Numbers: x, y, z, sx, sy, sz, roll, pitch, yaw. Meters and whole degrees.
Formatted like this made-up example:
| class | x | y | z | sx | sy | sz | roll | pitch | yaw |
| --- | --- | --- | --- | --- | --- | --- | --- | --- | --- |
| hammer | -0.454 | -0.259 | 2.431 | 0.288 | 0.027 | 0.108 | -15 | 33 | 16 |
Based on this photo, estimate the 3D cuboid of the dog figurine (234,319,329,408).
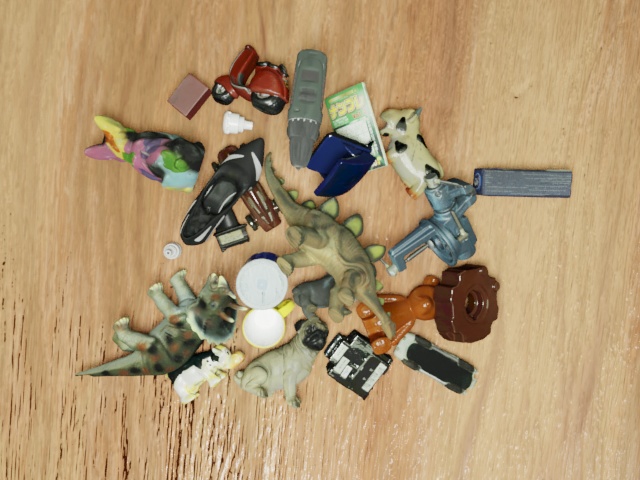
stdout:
| class | x | y | z | sx | sy | sz | roll | pitch | yaw |
| --- | --- | --- | --- | --- | --- | --- | --- | --- | --- |
| dog figurine | -0.082 | 0.250 | 1.175 | 0.172 | 0.121 | 0.190 | 18 | 79 | -8 |

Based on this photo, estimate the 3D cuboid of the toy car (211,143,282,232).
| class | x | y | z | sx | sy | sz | roll | pitch | yaw |
| --- | --- | --- | --- | --- | --- | --- | --- | --- | --- |
| toy car | -0.152 | -0.111 | 1.155 | 0.089 | 0.053 | 0.202 | -31 | 94 | -3 |

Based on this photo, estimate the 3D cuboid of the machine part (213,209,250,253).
| class | x | y | z | sx | sy | sz | roll | pitch | yaw |
| --- | --- | --- | --- | --- | --- | --- | --- | --- | --- |
| machine part | -0.207 | -0.049 | 1.164 | 0.084 | 0.039 | 0.138 | -22 | 97 | 7 |

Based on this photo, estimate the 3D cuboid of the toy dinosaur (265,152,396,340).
| class | x | y | z | sx | sy | sz | roll | pitch | yaw |
| --- | --- | --- | --- | --- | --- | --- | --- | --- | --- |
| toy dinosaur | 0.006 | 0.003 | 1.081 | 0.471 | 0.198 | 0.105 | 50 | 132 | 10 |

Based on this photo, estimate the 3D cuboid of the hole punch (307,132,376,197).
| class | x | y | z | sx | sy | sz | roll | pitch | yaw |
| --- | --- | --- | --- | --- | --- | --- | --- | --- | --- |
| hole punch | 0.046 | -0.143 | 1.097 | 0.116 | 0.092 | 0.142 | 12 | 135 | -29 |

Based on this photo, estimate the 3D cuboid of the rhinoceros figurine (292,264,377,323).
| class | x | y | z | sx | sy | sz | roll | pitch | yaw |
| --- | --- | --- | --- | --- | --- | --- | --- | --- | --- |
| rhinoceros figurine | 0.035 | 0.104 | 1.159 | 0.190 | 0.073 | 0.112 | -20 | 54 | -7 |

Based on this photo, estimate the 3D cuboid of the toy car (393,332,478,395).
| class | x | y | z | sx | sy | sz | roll | pitch | yaw |
| --- | --- | --- | --- | --- | --- | --- | --- | --- | --- |
| toy car | 0.262 | 0.277 | 1.208 | 0.202 | 0.056 | 0.073 | 29 | 86 | -6 |

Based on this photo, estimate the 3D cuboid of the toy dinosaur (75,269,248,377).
| class | x | y | z | sx | sy | sz | roll | pitch | yaw |
| --- | --- | --- | --- | --- | --- | --- | --- | --- | --- |
| toy dinosaur | -0.319 | 0.206 | 1.131 | 0.192 | 0.131 | 0.405 | 46 | 100 | 7 |

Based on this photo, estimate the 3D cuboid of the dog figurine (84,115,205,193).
| class | x | y | z | sx | sy | sz | roll | pitch | yaw |
| --- | --- | --- | --- | --- | --- | --- | --- | --- | --- |
| dog figurine | -0.354 | -0.175 | 1.081 | 0.219 | 0.192 | 0.108 | 15 | 100 | -20 |

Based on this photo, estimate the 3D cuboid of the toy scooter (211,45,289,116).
| class | x | y | z | sx | sy | sz | roll | pitch | yaw |
| --- | --- | --- | --- | --- | --- | --- | --- | --- | --- |
| toy scooter | -0.133 | -0.337 | 1.114 | 0.184 | 0.075 | 0.135 | 16 | 82 | 24 |

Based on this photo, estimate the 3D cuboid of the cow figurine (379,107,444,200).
| class | x | y | z | sx | sy | sz | roll | pitch | yaw |
| --- | --- | --- | --- | --- | --- | --- | --- | --- | --- |
| cow figurine | 0.193 | -0.198 | 1.151 | 0.127 | 0.085 | 0.195 | -35 | 93 | 6 |

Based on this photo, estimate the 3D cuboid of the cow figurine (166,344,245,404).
| class | x | y | z | sx | sy | sz | roll | pitch | yaw |
| --- | --- | --- | --- | --- | --- | --- | --- | --- | --- |
| cow figurine | -0.250 | 0.274 | 1.174 | 0.167 | 0.068 | 0.098 | -36 | 83 | -2 |

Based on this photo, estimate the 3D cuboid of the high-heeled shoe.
| class | x | y | z | sx | sy | sz | roll | pitch | yaw |
| --- | --- | --- | --- | --- | --- | --- | --- | --- | --- |
| high-heeled shoe | -0.195 | -0.099 | 1.061 | 0.086 | 0.145 | 0.248 | 32 | 101 | 2 |

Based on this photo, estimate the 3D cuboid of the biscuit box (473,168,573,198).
| class | x | y | z | sx | sy | sz | roll | pitch | yaw |
| --- | --- | --- | --- | --- | --- | --- | --- | --- | --- |
| biscuit box | 0.443 | -0.125 | 1.182 | 0.203 | 0.059 | 0.062 | 2 | 96 | -4 |

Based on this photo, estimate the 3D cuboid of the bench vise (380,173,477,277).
| class | x | y | z | sx | sy | sz | roll | pitch | yaw |
| --- | --- | --- | --- | --- | --- | --- | --- | --- | --- |
| bench vise | 0.231 | -0.016 | 1.128 | 0.241 | 0.129 | 0.223 | -36 | 130 | -7 |

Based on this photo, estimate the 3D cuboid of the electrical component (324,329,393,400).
| class | x | y | z | sx | sy | sz | roll | pitch | yaw |
| --- | --- | --- | --- | --- | --- | --- | --- | --- | --- |
| electrical component | 0.078 | 0.268 | 1.194 | 0.134 | 0.058 | 0.115 | 38 | 90 | -5 |

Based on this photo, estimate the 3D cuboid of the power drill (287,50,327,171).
| class | x | y | z | sx | sy | sz | roll | pitch | yaw |
| --- | --- | --- | --- | --- | --- | --- | --- | --- | --- |
| power drill | -0.033 | -0.246 | 1.074 | 0.086 | 0.207 | 0.232 | 7 | 92 | 3 |

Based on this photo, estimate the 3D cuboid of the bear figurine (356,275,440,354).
| class | x | y | z | sx | sy | sz | roll | pitch | yaw |
| --- | --- | --- | --- | --- | --- | --- | --- | --- | --- |
| bear figurine | 0.187 | 0.156 | 1.158 | 0.196 | 0.132 | 0.120 | -21 | 84 | 5 |

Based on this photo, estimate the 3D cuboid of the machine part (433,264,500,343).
| class | x | y | z | sx | sy | sz | roll | pitch | yaw |
| --- | --- | --- | --- | --- | --- | --- | --- | --- | --- |
| machine part | 0.318 | 0.137 | 1.159 | 0.179 | 0.056 | 0.179 | -2 | 93 | -36 |
